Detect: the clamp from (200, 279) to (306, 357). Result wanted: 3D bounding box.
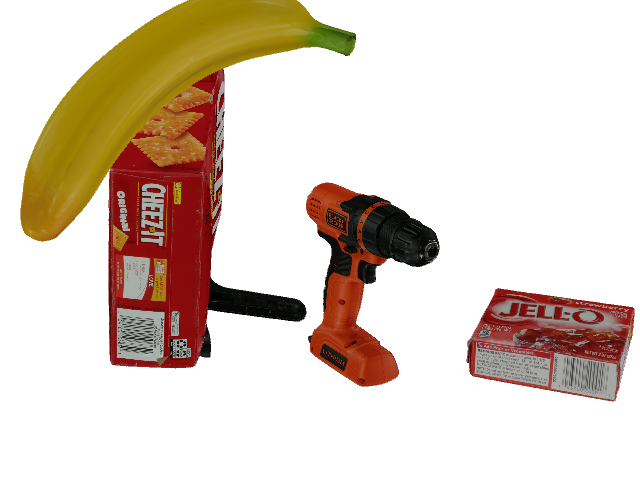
[{"bbox_3d":[-0.143,0.068,1.184,0.210,0.036,0.164,19,22,28],"label":"clamp"}]

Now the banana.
[{"bbox_3d":[-0.075,-0.076,0.523,0.197,0.070,0.037,-36,-29,-21],"label":"banana"}]

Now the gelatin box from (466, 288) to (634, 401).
[{"bbox_3d":[0.141,0.061,0.651,0.089,0.030,0.073,8,25,20],"label":"gelatin box"}]

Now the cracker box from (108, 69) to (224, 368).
[{"bbox_3d":[-0.114,-0.030,0.821,0.072,0.164,0.213,4,31,-3],"label":"cracker box"}]

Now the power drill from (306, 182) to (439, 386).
[{"bbox_3d":[0.048,0.047,1.075,0.057,0.188,0.185,-8,22,-32],"label":"power drill"}]
